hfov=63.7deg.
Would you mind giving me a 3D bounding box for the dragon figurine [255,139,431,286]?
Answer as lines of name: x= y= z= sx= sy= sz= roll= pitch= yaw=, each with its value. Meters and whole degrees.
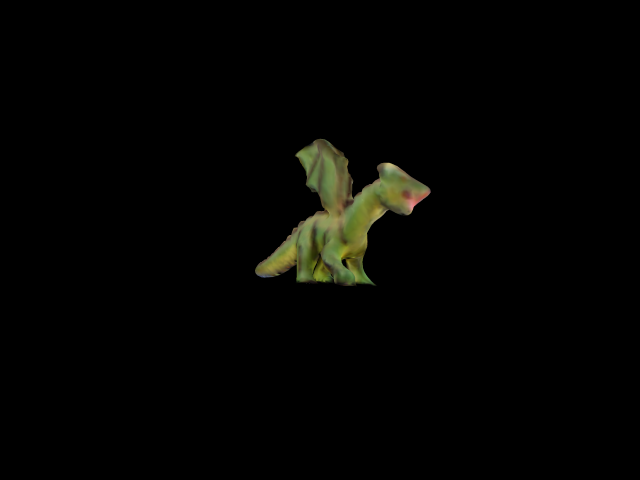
dragon figurine: x=0.003 y=-0.043 z=0.850 sx=0.122 sy=0.243 sz=0.409 roll=2 pitch=-1 yaw=-43
